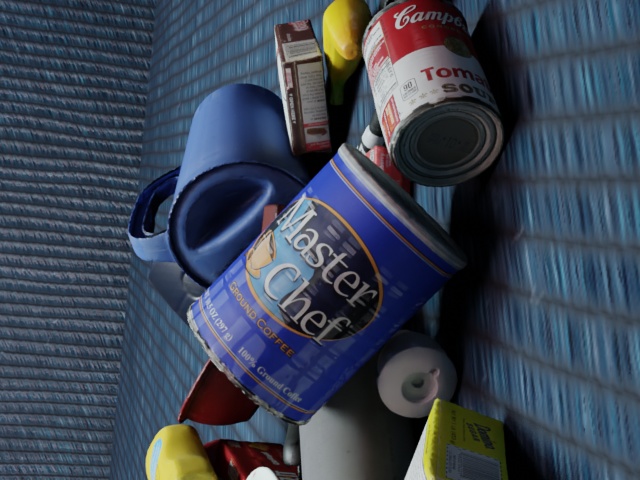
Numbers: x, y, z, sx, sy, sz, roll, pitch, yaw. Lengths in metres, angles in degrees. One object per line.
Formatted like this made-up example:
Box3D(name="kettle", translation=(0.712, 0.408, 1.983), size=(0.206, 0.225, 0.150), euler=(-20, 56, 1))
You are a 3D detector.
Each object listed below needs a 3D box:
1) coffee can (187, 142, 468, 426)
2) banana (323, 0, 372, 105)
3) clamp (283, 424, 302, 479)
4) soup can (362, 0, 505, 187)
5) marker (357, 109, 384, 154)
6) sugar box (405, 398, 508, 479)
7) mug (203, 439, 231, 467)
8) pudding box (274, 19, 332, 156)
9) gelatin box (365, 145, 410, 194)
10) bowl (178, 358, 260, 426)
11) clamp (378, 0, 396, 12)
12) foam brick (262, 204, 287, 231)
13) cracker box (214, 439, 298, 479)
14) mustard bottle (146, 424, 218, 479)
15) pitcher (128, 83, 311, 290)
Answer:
Box3D(name="coffee can", translation=(0.004, 0.027, 0.643), size=(0.140, 0.102, 0.103), euler=(-46, 25, 9))
Box3D(name="banana", translation=(0.023, -0.156, 0.835), size=(0.198, 0.037, 0.069), euler=(99, 162, -87))
Box3D(name="clamp", translation=(-0.008, 0.138, 0.831), size=(0.164, 0.036, 0.210), euler=(84, -177, -48))
Box3D(name="soup can", translation=(0.066, -0.089, 0.636), size=(0.102, 0.068, 0.069), euler=(-100, 21, -43))
Box3D(name="marker", translation=(0.035, -0.066, 0.832), size=(0.121, 0.020, 0.020), euler=(116, 155, -52))
Box3D(name="sugar box", translation=(0.049, 0.182, 0.560), size=(0.093, 0.048, 0.176), euler=(-62, -11, -73))
Box3D(name="mug", translation=(-0.111, 0.260, 1.086), size=(0.093, 0.117, 0.082), euler=(53, 138, 27))
Box3D(name="pudding box", translation=(-0.016, -0.137, 0.951), size=(0.113, 0.039, 0.090), euler=(-98, 1, -62))
Box3D(name="gelatin box", translation=(0.038, -0.023, 0.784), size=(0.089, 0.030, 0.073), euler=(149, 125, -72))
Box3D(name="bowl", translation=(-0.065, 0.116, 0.994), size=(0.162, 0.055, 0.162), euler=(-57, -5, -8))
Box3D(name="clamp", translation=(0.066, -0.178, 0.717), size=(0.120, 0.039, 0.171), euler=(-92, 8, -63))
Box3D(name="foam brick", translation=(-0.006, 0.001, 0.848), size=(0.051, 0.078, 0.053), euler=(-175, 90, -74))
Box3D(name="cracker box", translation=(-0.057, 0.303, 0.945), size=(0.164, 0.072, 0.214), euler=(-157, 74, -73))
Box3D(name="mustard bottle", translation=(-0.127, 0.224, 0.982), size=(0.192, 0.058, 0.096), euler=(-145, 53, -72))
Box3D(name="pitcher", translation=(-0.082, -0.057, 1.003), size=(0.145, 0.149, 0.243), euler=(-58, 18, 21))
